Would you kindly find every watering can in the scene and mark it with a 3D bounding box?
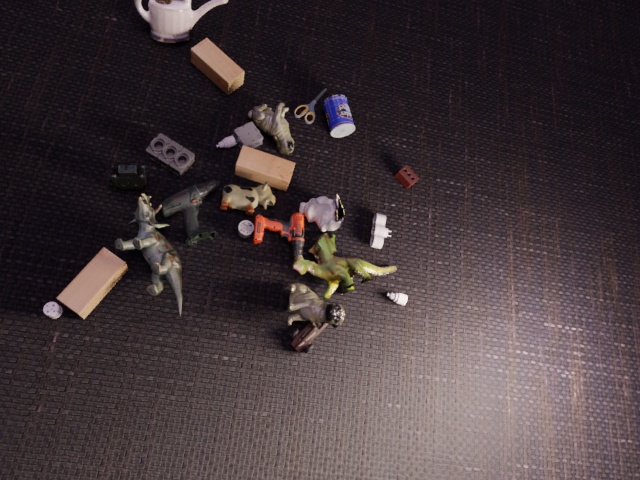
[{"bbox_3d":[-0.542,-0.877,2.017,0.348,0.219,0.106,0,54,-15],"label":"watering can"}]

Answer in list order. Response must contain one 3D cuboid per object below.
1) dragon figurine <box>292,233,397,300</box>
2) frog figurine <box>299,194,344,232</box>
[{"bbox_3d":[0.075,0.072,1.872,0.413,0.120,0.246,-16,68,-36],"label":"dragon figurine"},{"bbox_3d":[0.006,-0.097,1.928,0.159,0.122,0.139,-9,79,21],"label":"frog figurine"}]
